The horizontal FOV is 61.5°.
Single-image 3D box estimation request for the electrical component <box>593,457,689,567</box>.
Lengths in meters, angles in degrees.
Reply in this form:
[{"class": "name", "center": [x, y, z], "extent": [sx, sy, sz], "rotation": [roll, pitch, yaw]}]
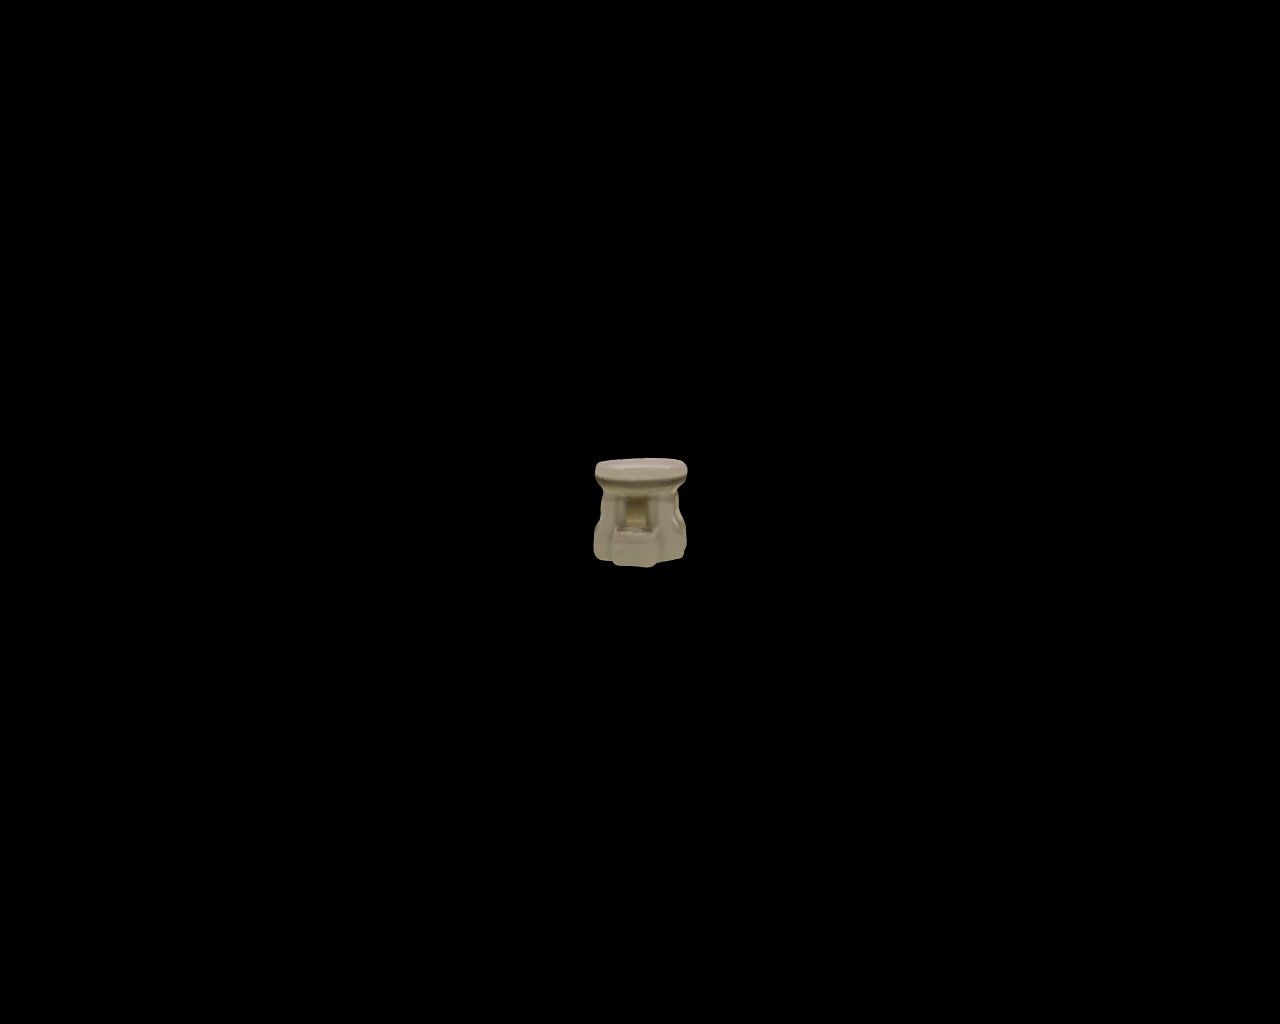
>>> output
[{"class": "electrical component", "center": [0.001, -0.003, 0.650], "extent": [0.058, 0.057, 0.078], "rotation": [1, 9, 7]}]
